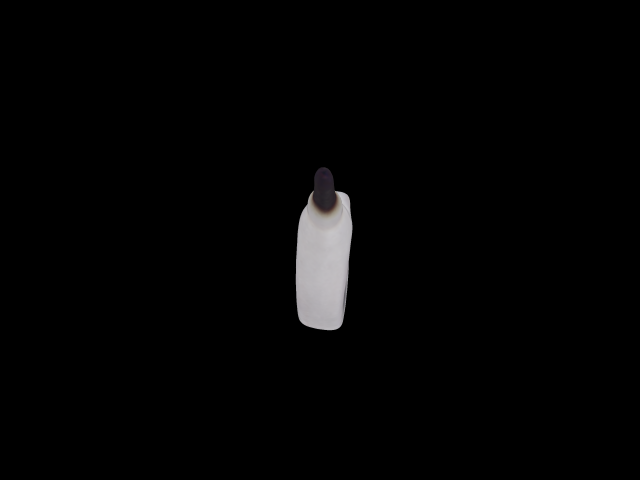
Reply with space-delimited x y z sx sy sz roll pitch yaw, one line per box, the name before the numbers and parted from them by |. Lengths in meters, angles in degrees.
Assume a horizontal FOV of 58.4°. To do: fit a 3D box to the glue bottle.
glue bottle | 0.004 0.001 0.400 0.037 0.173 0.078 6 63 4
